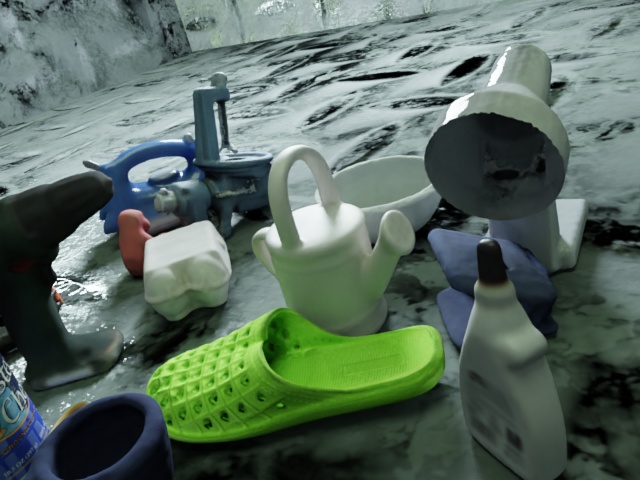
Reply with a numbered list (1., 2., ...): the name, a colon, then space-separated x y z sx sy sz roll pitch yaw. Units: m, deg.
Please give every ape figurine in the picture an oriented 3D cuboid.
1. ape figurine: -0.253 -0.001 0.806 0.077 0.092 0.076 5 33 35

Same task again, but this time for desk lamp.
1. desk lamp: 0.193 -0.071 0.566 0.117 0.214 0.204 2 32 31

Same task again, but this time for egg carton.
1. egg carton: -0.165 0.034 0.716 0.107 0.069 0.150 -20 27 -8

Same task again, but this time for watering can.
1. watering can: 0.006 0.001 0.551 0.172 0.194 0.101 -9 28 14

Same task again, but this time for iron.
1. iron: -0.253 -0.107 0.954 0.259 0.142 0.118 -25 28 -17

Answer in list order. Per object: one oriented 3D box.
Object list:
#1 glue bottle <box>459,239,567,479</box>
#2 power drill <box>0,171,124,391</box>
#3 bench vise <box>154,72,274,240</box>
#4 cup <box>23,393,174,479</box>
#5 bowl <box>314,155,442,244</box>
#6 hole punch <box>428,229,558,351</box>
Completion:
1. glue bottle: 0.119 0.075 0.371 0.037 0.173 0.078 -25 28 -18
2. power drill: -0.293 0.048 0.603 0.229 0.209 0.075 -16 27 -1
3. bench vise: -0.149 -0.118 0.831 0.121 0.220 0.208 -1 31 27
4. cup: -0.151 0.180 0.403 0.118 0.095 0.091 -32 31 -29
5. bowl: 0.081 -0.043 0.727 0.167 0.075 0.167 -12 27 7
6. hole punch: 0.156 0.033 0.524 0.101 0.091 0.108 -14 27 3
